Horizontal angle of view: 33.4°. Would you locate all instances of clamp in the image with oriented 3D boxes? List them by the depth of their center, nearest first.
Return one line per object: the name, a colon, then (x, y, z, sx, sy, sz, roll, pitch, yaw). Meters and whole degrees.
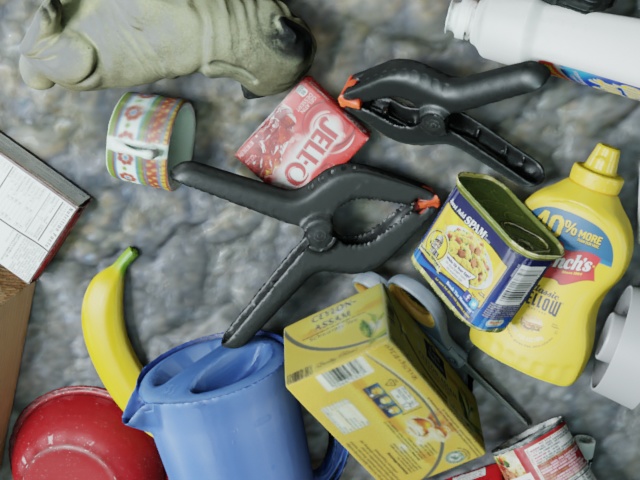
clamp: (0.101, -0.094, 0.831, 0.172, 0.039, 0.120, 10, 136, 28)
clamp: (-0.006, 0.001, 0.866, 0.210, 0.036, 0.164, -9, 112, -5)

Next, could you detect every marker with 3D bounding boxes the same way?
marker: (0.224, 0.229, 0.938, 0.020, 0.020, 0.121, 6, 108, 6)

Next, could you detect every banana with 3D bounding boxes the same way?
banana: (-0.167, 0.108, 0.948, 0.070, 0.037, 0.198, -14, 104, 13)

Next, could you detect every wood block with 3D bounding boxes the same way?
wood block: (-0.328, 0.127, 0.950, 0.090, 0.090, 0.206, 17, 109, 4)

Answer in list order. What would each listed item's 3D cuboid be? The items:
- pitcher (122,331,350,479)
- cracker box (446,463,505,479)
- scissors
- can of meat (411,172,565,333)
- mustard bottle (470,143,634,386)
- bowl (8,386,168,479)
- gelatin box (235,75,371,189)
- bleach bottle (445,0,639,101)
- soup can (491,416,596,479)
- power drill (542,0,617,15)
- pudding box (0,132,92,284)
pitcher: (-0.055, 0.205, 0.923, 0.149, 0.144, 0.243, -6, 110, 22)
cracker box: (0.155, 0.306, 0.868, 0.072, 0.213, 0.164, -24, 102, 15)
scissors: (0.113, 0.088, 0.884, 0.201, 0.096, 0.016, 38, 70, -2)
can of meat: (0.128, 0.011, 0.836, 0.102, 0.057, 0.084, 53, 126, 37)
mustard bottle: (0.195, 0.014, 0.854, 0.096, 0.058, 0.192, 26, 109, 23)
bowl: (-0.219, 0.218, 0.981, 0.162, 0.055, 0.162, 2, 107, 8)
gelatin box: (-0.014, -0.078, 0.873, 0.073, 0.030, 0.089, 42, 109, -6)
bleach bottle: (0.219, -0.139, 0.795, 0.251, 0.102, 0.068, 15, 95, 11)
soup can: (0.198, 0.208, 0.894, 0.069, 0.068, 0.102, -31, 81, 16)
power drill: (0.113, -0.208, 0.733, 0.184, 0.187, 0.057, 24, 107, 2)
pudding box: (-0.268, -0.030, 0.921, 0.113, 0.039, 0.090, 36, 108, -5)
